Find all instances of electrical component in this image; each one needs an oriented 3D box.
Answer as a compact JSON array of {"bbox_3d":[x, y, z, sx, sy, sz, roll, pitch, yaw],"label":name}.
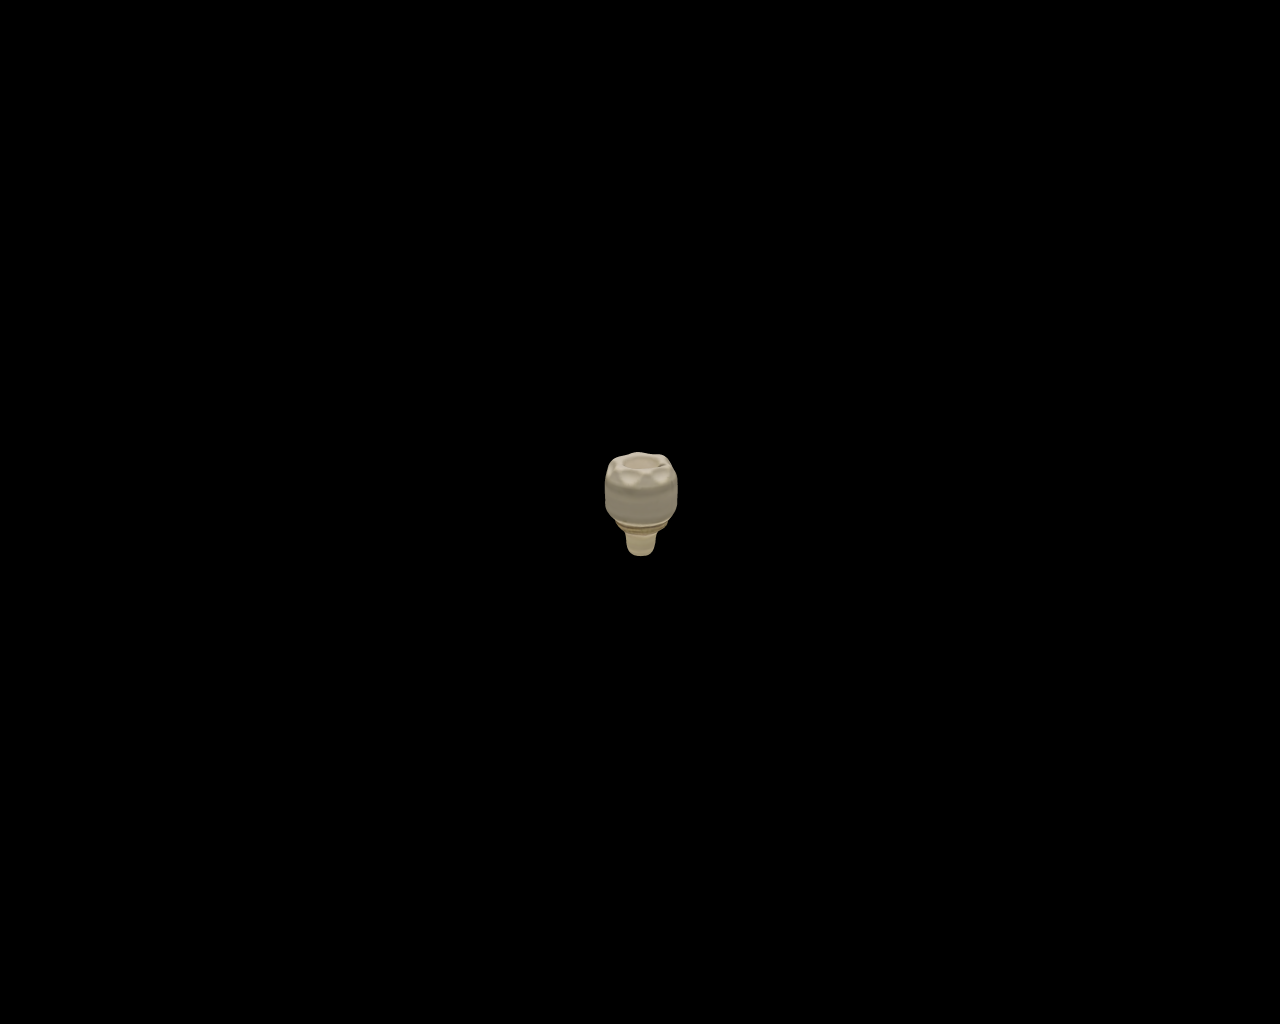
[{"bbox_3d":[0.001,-0.003,0.650,0.043,0.062,0.043,0,23,0],"label":"electrical component"}]
